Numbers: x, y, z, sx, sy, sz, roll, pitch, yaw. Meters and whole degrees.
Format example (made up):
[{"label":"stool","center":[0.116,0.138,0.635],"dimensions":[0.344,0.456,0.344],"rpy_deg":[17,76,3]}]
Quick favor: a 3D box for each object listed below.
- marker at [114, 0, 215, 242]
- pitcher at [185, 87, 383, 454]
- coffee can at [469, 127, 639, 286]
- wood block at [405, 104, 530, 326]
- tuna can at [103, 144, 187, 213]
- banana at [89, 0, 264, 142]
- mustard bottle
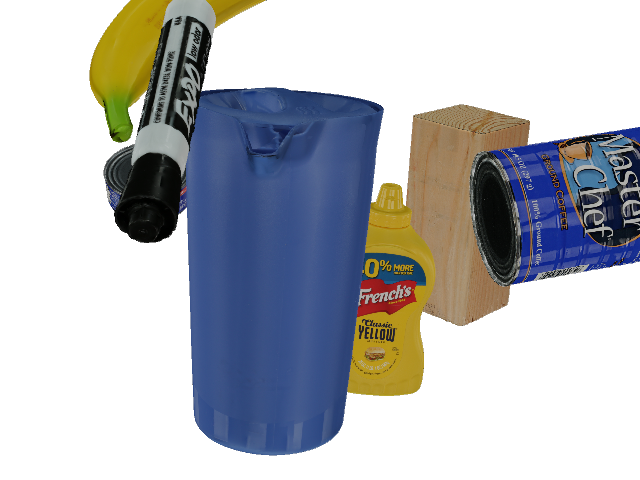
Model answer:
[{"label":"marker","center":[-0.050,-0.043,0.355],"dimensions":[0.020,0.020,0.121],"rpy_deg":[0,43,2]},{"label":"pitcher","center":[-0.029,0.015,0.747],"dimensions":[0.148,0.243,0.145],"rpy_deg":[-10,20,-39]},{"label":"coffee can","center":[0.194,-0.027,0.798],"dimensions":[0.140,0.103,0.103],"rpy_deg":[-10,1,-8]},{"label":"wood block","center":[0.149,-0.028,1.120],"dimensions":[0.090,0.206,0.090],"rpy_deg":[21,27,39]},{"label":"tuna can","center":[-0.165,-0.056,1.035],"dimensions":[0.086,0.034,0.086],"rpy_deg":[1,43,-1]},{"label":"banana","center":[-0.049,-0.120,0.545],"dimensions":[0.070,0.197,0.037],"rpy_deg":[40,-23,19]},{"label":"mustard bottle","center":[0.053,0.043,0.959],"dimensions":[0.096,0.192,0.058],"rpy_deg":[5,17,0]}]
